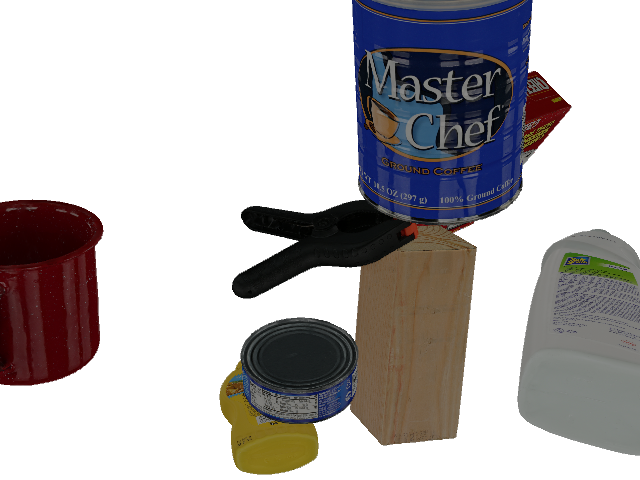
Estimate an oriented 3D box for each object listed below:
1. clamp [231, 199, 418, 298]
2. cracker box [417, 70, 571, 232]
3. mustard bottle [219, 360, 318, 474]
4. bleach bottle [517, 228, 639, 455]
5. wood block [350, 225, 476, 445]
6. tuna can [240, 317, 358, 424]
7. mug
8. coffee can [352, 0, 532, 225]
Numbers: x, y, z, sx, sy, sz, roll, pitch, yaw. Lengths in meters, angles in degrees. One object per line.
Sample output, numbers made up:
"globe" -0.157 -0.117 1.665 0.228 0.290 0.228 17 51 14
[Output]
"clamp" -0.001 0.005 0.952 0.172 0.039 0.120 -6 43 17
"cracker box" 0.165 -0.087 1.225 0.163 0.072 0.214 -23 -25 -44
"mustard bottle" -0.069 0.194 1.260 0.096 0.058 0.192 -9 29 -11
"bleach bottle" 0.205 0.053 0.777 0.103 0.068 0.250 13 26 12
"wood block" 0.094 0.096 1.104 0.090 0.206 0.091 -2 16 -20
"tuna can" -0.015 0.095 0.780 0.086 0.034 0.086 -1 32 0
"mug" -0.174 0.036 0.615 0.093 0.081 0.117 4 26 5
"coffee can" 0.070 -0.095 0.625 0.103 0.140 0.103 -3 34 2
